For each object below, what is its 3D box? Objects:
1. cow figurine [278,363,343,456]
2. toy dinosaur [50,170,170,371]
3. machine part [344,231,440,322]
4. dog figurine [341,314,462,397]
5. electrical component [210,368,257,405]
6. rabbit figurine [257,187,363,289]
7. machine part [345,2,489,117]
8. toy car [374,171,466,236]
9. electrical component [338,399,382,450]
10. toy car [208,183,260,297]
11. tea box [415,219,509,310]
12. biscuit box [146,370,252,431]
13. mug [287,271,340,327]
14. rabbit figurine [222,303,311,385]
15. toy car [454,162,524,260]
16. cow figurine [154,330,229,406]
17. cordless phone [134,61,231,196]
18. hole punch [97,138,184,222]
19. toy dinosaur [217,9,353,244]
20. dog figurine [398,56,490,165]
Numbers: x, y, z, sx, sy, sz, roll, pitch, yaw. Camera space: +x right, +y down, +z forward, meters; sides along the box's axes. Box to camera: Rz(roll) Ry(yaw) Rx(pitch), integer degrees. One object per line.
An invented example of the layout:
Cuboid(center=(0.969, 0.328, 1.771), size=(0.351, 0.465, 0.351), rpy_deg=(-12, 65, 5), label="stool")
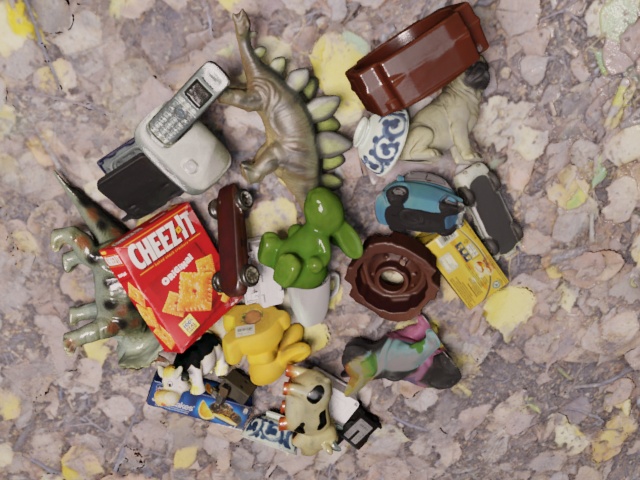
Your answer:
Cuboid(center=(-0.015, 0.333, 1.027), size=(0.127, 0.085, 0.194), rpy_deg=(7, 118, 3), label="cow figurine")
Cuboid(center=(-0.365, 0.075, 0.967), size=(0.192, 0.131, 0.404), rpy_deg=(-5, 103, -17), label="toy dinosaur")
Cuboid(center=(0.137, 0.068, 1.012), size=(0.180, 0.056, 0.179), rpy_deg=(8, 123, 12), label="machine part")
Cuboid(center=(0.149, 0.255, 1.077), size=(0.219, 0.108, 0.191), rpy_deg=(-31, 110, 8), label="dog figurine")
Cuboid(center=(-0.170, 0.290, 1.058), size=(0.078, 0.102, 0.045), rpy_deg=(36, 103, -2), label="electrical component")
Cuboid(center=(-0.002, -0.003, 0.921), size=(0.159, 0.121, 0.170), rpy_deg=(17, 107, -29), label="rabbit figurine")
Cuboid(center=(0.150, -0.285, 0.864), size=(0.201, 0.201, 0.087), rpy_deg=(-34, 109, 4), label="machine part")
Cuboid(center=(0.184, -0.074, 0.975), size=(0.162, 0.103, 0.109), rpy_deg=(6, 147, 15), label="toy car")
Cuboid(center=(0.064, 0.402, 1.139), size=(0.119, 0.048, 0.074), rpy_deg=(-42, 105, 5), label="electrical component")
Cuboid(center=(-0.151, 0.001, 0.951), size=(0.053, 0.089, 0.202), rpy_deg=(10, 68, -47), label="toy car")
Cuboid(center=(0.275, 0.038, 1.042), size=(0.098, 0.068, 0.169), rpy_deg=(-36, 108, 7), label="tea box")
Cuboid(center=(-0.239, 0.315, 1.073), size=(0.203, 0.063, 0.059), rpy_deg=(19, 103, -11), label="biscuit box")
Cuboid(center=(-0.012, 0.106, 1.033), size=(0.109, 0.081, 0.107), rpy_deg=(-23, 130, -32), label="mug")
Cuboid(center=(-0.104, 0.206, 1.045), size=(0.162, 0.122, 0.173), rpy_deg=(-13, 122, -12), label="rabbit figurine")
Cuboid(center=(0.324, -0.053, 1.028), size=(0.073, 0.056, 0.201), rpy_deg=(-32, 109, -3), label="toy car")
Cuboid(center=(-0.244, 0.235, 1.000), size=(0.068, 0.167, 0.098), rpy_deg=(-2, 103, 26), label="cow figurine")
Cuboid(center=(-0.183, -0.174, 0.841), size=(0.184, 0.089, 0.146), rpy_deg=(-39, 103, 23), label="cordless phone")
Cuboid(center=(-0.315, -0.111, 0.937), size=(0.142, 0.092, 0.115), rpy_deg=(-32, 137, 3), label="hole punch")
Cuboid(center=(-0.047, -0.160, 0.933), size=(0.199, 0.105, 0.470), rpy_deg=(-20, 118, -4), label="toy dinosaur")
Cuboid(center=(0.209, -0.232, 0.951), size=(0.172, 0.121, 0.190), rpy_deg=(0, 92, -10), label="dog figurine")
